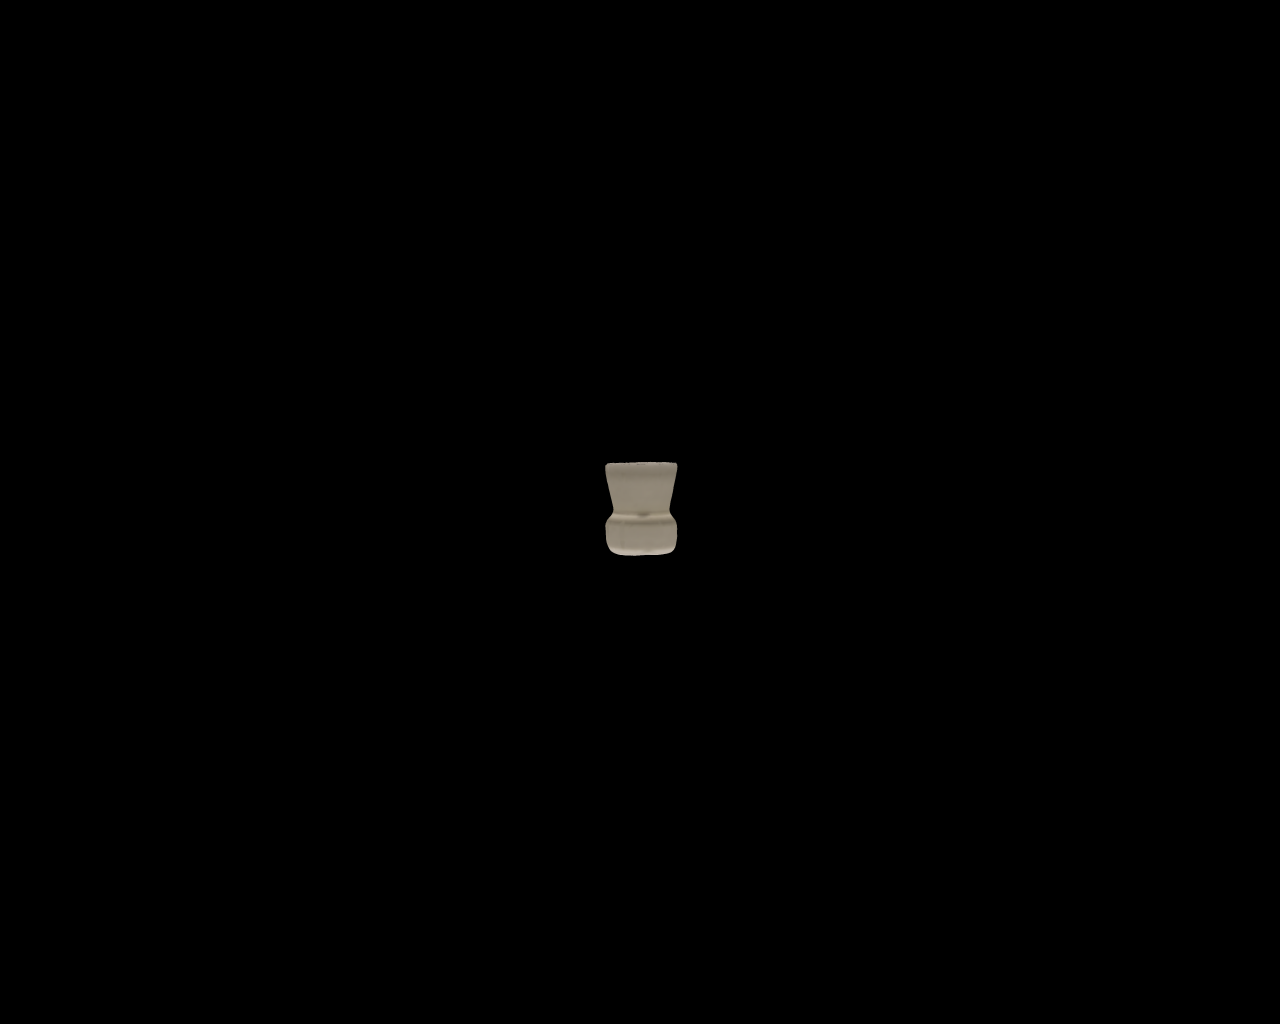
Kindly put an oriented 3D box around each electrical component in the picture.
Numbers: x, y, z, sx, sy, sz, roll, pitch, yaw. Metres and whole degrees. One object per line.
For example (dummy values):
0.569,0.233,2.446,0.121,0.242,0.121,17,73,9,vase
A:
0.001,-0.003,0.650,0.045,0.055,0.045,0,4,0,electrical component
